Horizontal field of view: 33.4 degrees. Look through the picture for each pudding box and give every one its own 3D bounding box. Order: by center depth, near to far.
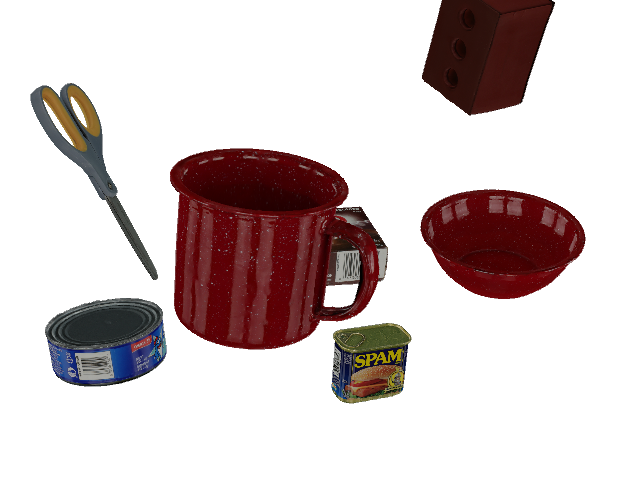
[{"bbox_3d":[-0.006,0.005,0.951,0.113,0.039,0.090,-2,27,-14],"label":"pudding box"}]

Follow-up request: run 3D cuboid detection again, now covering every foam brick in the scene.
[{"bbox_3d":[0.109,-0.130,0.702,0.051,0.078,0.053,-19,47,-33],"label":"foam brick"}]

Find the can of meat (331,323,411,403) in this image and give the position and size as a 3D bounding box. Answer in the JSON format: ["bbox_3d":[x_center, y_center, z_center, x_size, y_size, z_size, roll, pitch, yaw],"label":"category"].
[{"bbox_3d":[0.066,0.164,1.421,0.102,0.084,0.057,-6,26,-22],"label":"can of meat"}]

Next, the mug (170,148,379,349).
[{"bbox_3d":[-0.024,0.008,0.564,0.117,0.081,0.093,15,25,17],"label":"mug"}]

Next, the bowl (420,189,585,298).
[{"bbox_3d":[0.179,0.010,1.068,0.162,0.055,0.162,0,33,0],"label":"bowl"}]

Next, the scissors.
[{"bbox_3d":[-0.199,-0.064,0.991,0.016,0.201,0.096,-23,27,19],"label":"scissors"}]

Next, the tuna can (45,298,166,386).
[{"bbox_3d":[-0.157,0.074,0.786,0.086,0.034,0.086,-5,20,1],"label":"tuna can"}]
